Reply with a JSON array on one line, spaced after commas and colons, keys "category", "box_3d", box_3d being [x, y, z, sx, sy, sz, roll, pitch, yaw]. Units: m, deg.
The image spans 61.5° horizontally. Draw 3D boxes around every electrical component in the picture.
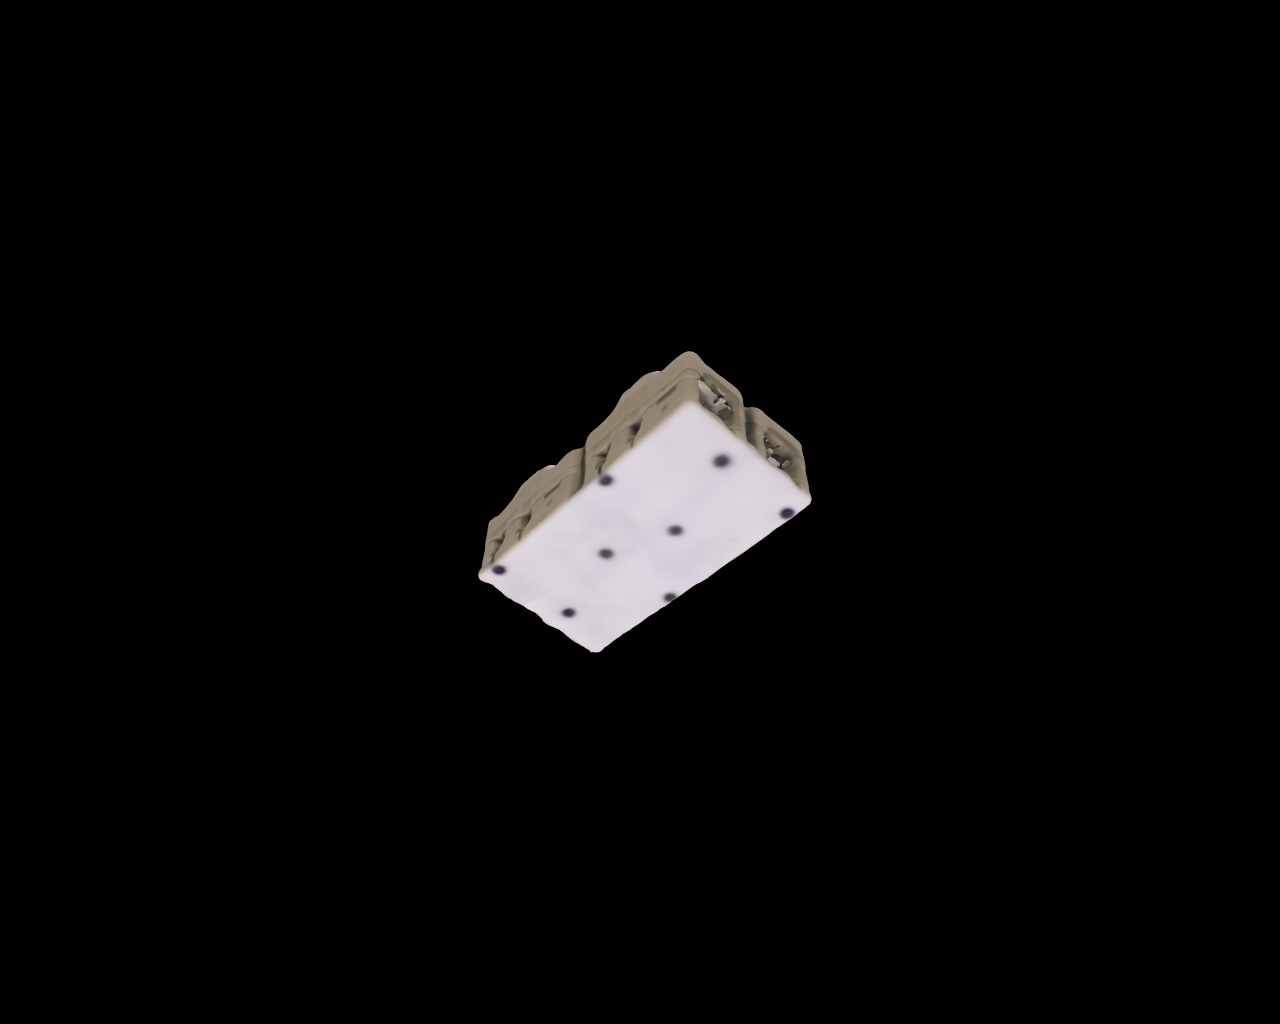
[{"category": "electrical component", "box_3d": [0.001, -0.003, 0.650, 0.105, 0.060, 0.186, 36, -58, -27]}]
